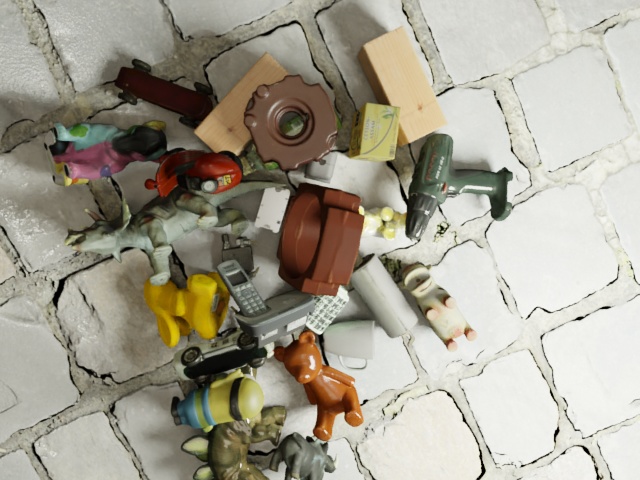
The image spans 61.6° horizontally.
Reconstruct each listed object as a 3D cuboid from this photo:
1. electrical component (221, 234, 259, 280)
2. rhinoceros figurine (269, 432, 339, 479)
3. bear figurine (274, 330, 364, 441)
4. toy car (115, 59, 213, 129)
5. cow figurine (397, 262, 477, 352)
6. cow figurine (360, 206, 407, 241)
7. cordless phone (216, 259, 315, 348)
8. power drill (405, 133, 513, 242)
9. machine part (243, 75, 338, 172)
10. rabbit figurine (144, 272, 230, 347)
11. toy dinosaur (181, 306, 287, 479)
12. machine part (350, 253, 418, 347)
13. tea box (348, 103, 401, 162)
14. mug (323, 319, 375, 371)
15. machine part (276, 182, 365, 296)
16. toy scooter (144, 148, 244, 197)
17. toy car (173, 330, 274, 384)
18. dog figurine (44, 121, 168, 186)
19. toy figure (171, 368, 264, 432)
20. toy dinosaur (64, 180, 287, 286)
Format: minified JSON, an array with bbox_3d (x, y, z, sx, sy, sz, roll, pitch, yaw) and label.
[{"bbox_3d":[-0.164,0.038,1.111,0.078,0.045,0.102,-1,96,-4],"label":"electrical component"},{"bbox_3d":[-0.029,0.452,1.107,0.073,0.190,0.112,1,58,32],"label":"rhinoceros figurine"},{"bbox_3d":[-0.006,0.290,1.094,0.120,0.132,0.195,-31,115,20],"label":"bear figurine"},{"bbox_3d":[-0.306,-0.287,1.062,0.202,0.053,0.089,21,92,7],"label":"toy car"},{"bbox_3d":[0.235,0.125,1.115,0.085,0.127,0.194,-37,111,2],"label":"cow figurine"},{"bbox_3d":[0.114,-0.033,1.104,0.167,0.098,0.068,1,91,-22],"label":"cow figurine"},{"bbox_3d":[-0.111,0.102,1.050,0.146,0.088,0.184,-21,59,-28],"label":"cordless phone"},{"bbox_3d":[0.279,-0.091,1.089,0.207,0.086,0.232,9,76,-3],"label":"power drill"},{"bbox_3d":[-0.053,-0.215,0.992,0.179,0.056,0.179,0,95,-2],"label":"machine part"},{"bbox_3d":[-0.279,0.129,1.096,0.173,0.122,0.162,14,105,9],"label":"rabbit figurine"},{"bbox_3d":[-0.175,0.382,1.119,0.199,0.105,0.471,12,84,0],"label":"toy dinosaur"},{"bbox_3d":[0.129,0.116,1.120,0.079,0.079,0.243,-35,97,1],"label":"machine part"},{"bbox_3d":[0.101,-0.203,1.038,0.068,0.169,0.098,6,94,-4],"label":"tea box"},{"bbox_3d":[0.062,0.218,1.130,0.107,0.081,0.109,2,102,8],"label":"mug"},{"bbox_3d":[-0.002,-0.003,1.034,0.087,0.201,0.201,10,96,-25],"label":"machine part"},{"bbox_3d":[-0.241,-0.119,0.987,0.184,0.135,0.075,13,124,23],"label":"toy scooter"},{"bbox_3d":[-0.190,0.228,1.066,0.202,0.056,0.073,-17,127,1],"label":"toy car"},{"bbox_3d":[-0.405,-0.176,1.054,0.219,0.192,0.108,-15,94,-36],"label":"dog figurine"},{"bbox_3d":[-0.197,0.320,1.041,0.180,0.089,0.082,-15,133,-2],"label":"toy figure"},{"bbox_3d":[-0.279,-0.053,1.057,0.405,0.131,0.192,-30,61,-15],"label":"toy dinosaur"}]
